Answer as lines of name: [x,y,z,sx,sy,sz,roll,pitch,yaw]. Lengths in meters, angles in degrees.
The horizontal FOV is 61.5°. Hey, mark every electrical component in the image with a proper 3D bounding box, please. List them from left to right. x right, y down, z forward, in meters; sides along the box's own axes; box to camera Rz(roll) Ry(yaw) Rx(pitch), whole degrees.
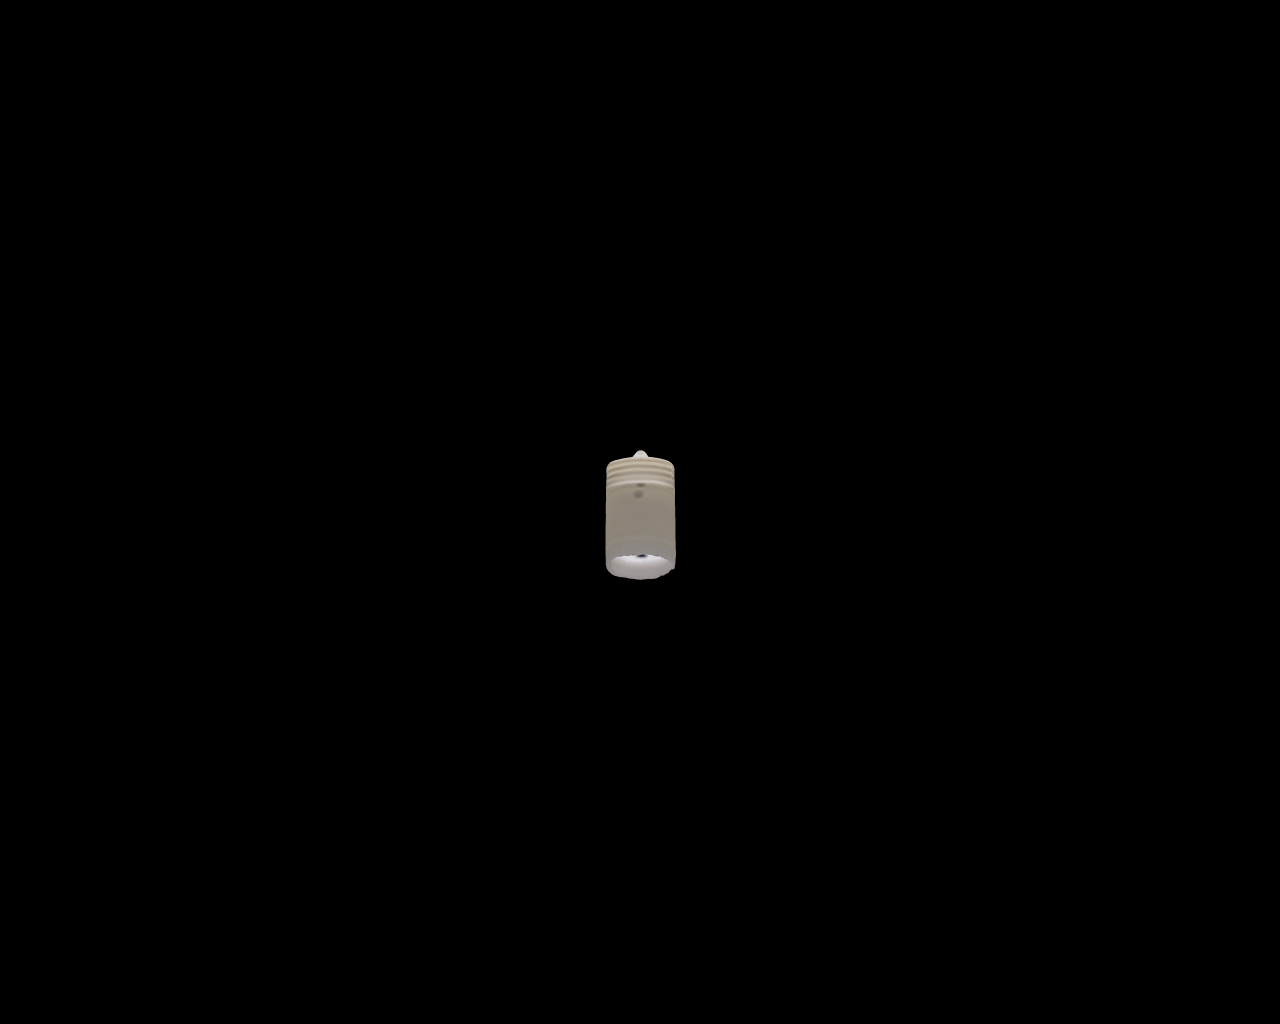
electrical component: [0.001,-0.003,0.650,0.043,0.081,0.043,0,-25,0]
